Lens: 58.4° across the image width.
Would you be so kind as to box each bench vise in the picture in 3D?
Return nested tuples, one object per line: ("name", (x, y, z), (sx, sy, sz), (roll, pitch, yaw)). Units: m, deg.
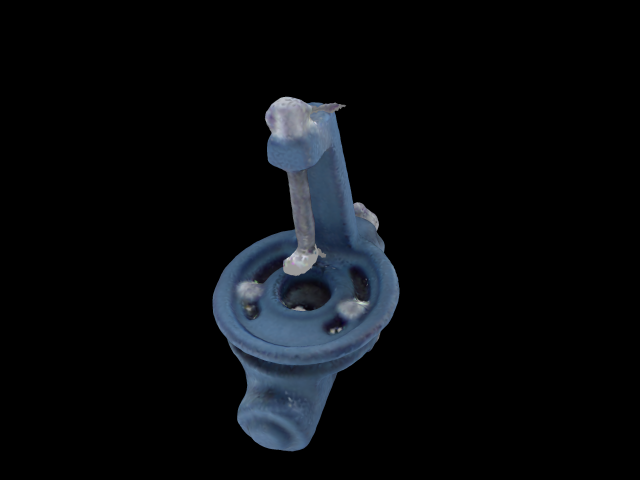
("bench vise", (-0.008, 0.001, 0.400), (0.121, 0.220, 0.207), (1, 24, 2))
